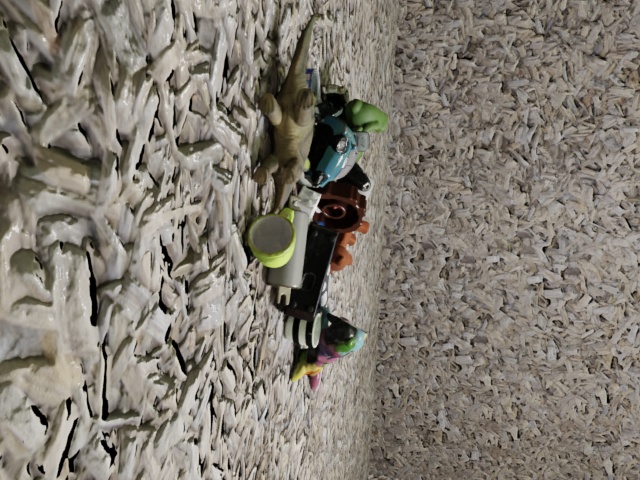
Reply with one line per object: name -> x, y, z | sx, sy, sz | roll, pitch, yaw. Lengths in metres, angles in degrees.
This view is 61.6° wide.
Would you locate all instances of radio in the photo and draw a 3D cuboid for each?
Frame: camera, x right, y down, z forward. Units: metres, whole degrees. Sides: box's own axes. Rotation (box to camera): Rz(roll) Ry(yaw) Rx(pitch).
radio -> -0.022, 0.077, 1.277 | 0.131, 0.073, 0.229 | 127, -22, -83

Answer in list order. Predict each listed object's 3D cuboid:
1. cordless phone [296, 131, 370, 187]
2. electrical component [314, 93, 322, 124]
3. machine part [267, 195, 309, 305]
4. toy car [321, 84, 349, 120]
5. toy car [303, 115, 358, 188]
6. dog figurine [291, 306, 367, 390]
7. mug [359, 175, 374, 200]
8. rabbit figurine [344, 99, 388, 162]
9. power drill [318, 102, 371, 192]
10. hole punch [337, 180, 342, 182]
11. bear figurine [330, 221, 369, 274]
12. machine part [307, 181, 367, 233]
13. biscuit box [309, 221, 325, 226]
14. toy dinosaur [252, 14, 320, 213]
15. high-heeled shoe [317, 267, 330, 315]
cordless phone -> 0.028, -0.201, 1.298 | 0.089, 0.184, 0.146 | -53, 145, -74
electrical component -> -0.029, -0.310, 1.279 | 0.119, 0.048, 0.074 | -20, 97, -73
machine part -> -0.071, 0.020, 1.185 | 0.079, 0.079, 0.243 | 36, 60, -75
toy car -> 0.053, -0.398, 1.582 | 0.201, 0.074, 0.056 | 60, 40, -68
toy car -> 0.033, -0.192, 1.220 | 0.109, 0.103, 0.161 | 47, -62, 50
dog figurine -> 0.013, 0.302, 1.430 | 0.219, 0.108, 0.192 | -63, -152, -1
mug -> 0.084, -0.128, 1.478 | 0.081, 0.109, 0.107 | 130, -22, -71
rabbit figurine -> 0.106, -0.297, 1.508 | 0.159, 0.121, 0.170 | 12, 95, -70
power drill -> 0.048, -0.247, 1.397 | 0.232, 0.086, 0.207 | 44, -14, 51
hole punch -> 0.044, -0.165, 1.581 | 0.092, 0.116, 0.142 | 46, 38, -25
bear figurine -> 0.078, 0.025, 1.694 | 0.120, 0.132, 0.196 | -47, -147, 44
machine part -> 0.037, -0.086, 1.402 | 0.179, 0.180, 0.056 | 76, 21, -54
biscuit box -> -0.030, 0.050, 1.392 | 0.063, 0.059, 0.202 | -1, 95, -70
toy dinosaur -> -0.058, -0.252, 1.111 | 0.198, 0.105, 0.471 | -28, 132, -83
high-heeled shoe -> 0.008, 0.116, 1.495 | 0.145, 0.086, 0.248 | 16, 97, -56
